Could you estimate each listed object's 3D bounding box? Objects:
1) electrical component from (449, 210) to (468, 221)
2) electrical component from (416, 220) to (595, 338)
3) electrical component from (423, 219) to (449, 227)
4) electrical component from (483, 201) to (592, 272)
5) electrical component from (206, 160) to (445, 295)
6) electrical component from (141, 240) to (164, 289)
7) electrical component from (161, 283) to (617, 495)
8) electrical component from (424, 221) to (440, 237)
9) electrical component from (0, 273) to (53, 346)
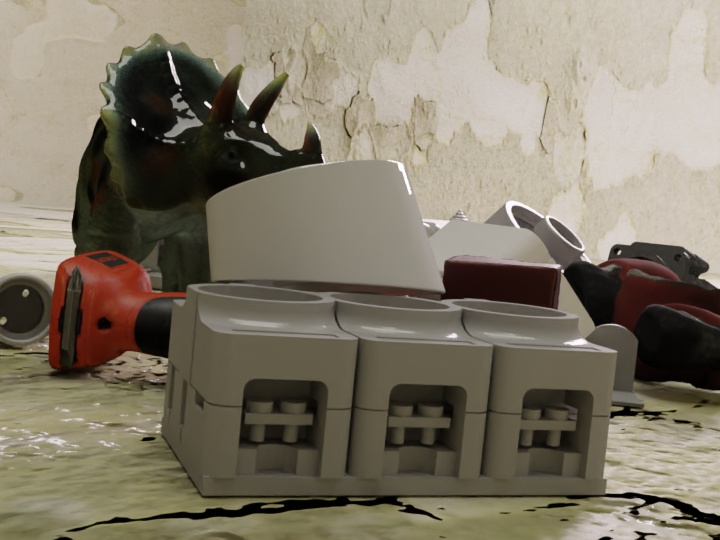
[{"bbox_3d":[0.082,-0.009,1.019,0.061,0.096,0.062,9,5,43],"label":"electrical component"},{"bbox_3d":[0.074,0.019,0.639,0.057,0.078,0.113,-40,18,-13],"label":"electrical component"},{"bbox_3d":[0.072,0.007,0.887,0.089,0.061,0.150,37,18,25],"label":"electrical component"},{"bbox_3d":[0.139,-0.007,0.829,0.108,0.060,0.108,34,23,-16],"label":"electrical component"},{"bbox_3d":[-0.017,-0.011,0.471,0.099,0.064,0.099,-11,-6,-1],"label":"electrical component"},{"bbox_3d":[-0.176,-0.011,0.983,0.066,0.055,0.048,6,4,12],"label":"electrical component"},{"bbox_3d":[0.008,0.042,0.406,0.150,0.061,0.089,4,4,-19],"label":"electrical component"},{"bbox_3d":[0.000,0.000,0.766,0.100,0.099,0.048,9,-8,41],"label":"electrical component"},{"bbox_3d":[-0.193,0.021,0.606,0.040,0.040,0.046,4,-1,-23],"label":"electrical component"}]
